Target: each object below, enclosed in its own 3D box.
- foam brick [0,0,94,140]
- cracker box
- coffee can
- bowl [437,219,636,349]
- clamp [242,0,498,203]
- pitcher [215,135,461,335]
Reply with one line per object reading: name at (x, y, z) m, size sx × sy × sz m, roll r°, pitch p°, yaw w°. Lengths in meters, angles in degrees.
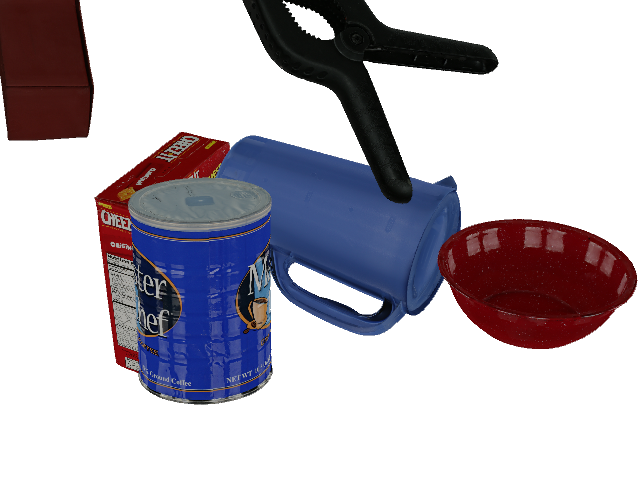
foam brick at (-0.173, -0.108, 0.666) m, size 0.051 × 0.078 × 0.053 m, roll -5°, pitch -31°, yaw -19°
cracker box at (-0.161, 0.015, 1.146) m, size 0.072 × 0.214 × 0.164 m, roll 14°, pitch 35°, yaw 21°
coffee can at (-0.087, 0.035, 0.790) m, size 0.103 × 0.140 × 0.103 m, roll 0°, pitch 21°, yaw 0°
bowl at (0.175, 0.042, 0.885) m, size 0.162 × 0.055 × 0.162 m, roll 1°, pitch 29°, yaw -1°
clamp at (0.021, -0.133, 0.798) m, size 0.210 × 0.164 × 0.036 m, roll 31°, pitch -30°, yaw -7°
pitcher at (0.009, -0.015, 1.087) m, size 0.243 × 0.145 × 0.149 m, roll 20°, pitch 25°, yaw 22°
